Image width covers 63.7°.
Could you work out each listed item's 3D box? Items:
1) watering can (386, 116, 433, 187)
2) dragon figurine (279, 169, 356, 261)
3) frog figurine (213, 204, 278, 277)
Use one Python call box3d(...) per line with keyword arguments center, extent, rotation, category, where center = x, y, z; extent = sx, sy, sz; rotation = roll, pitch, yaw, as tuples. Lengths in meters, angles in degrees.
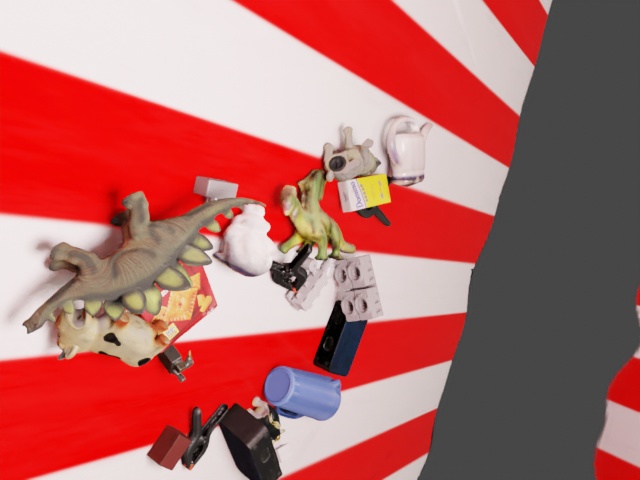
box3d(center=(0.304, -0.290, 1.684), extent=(0.350, 0.104, 0.223), rotation=(-17, 107, -55), category="watering can")
box3d(center=(0.004, -0.071, 1.404), extent=(0.411, 0.122, 0.242), rotation=(-2, 97, -61), category="dragon figurine")
box3d(center=(-0.158, 0.001, 1.197), extent=(0.136, 0.123, 0.159), rotation=(27, 91, -21), category="frog figurine")
